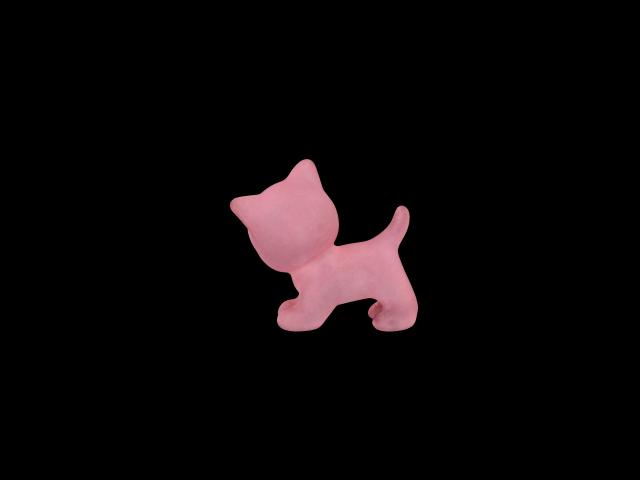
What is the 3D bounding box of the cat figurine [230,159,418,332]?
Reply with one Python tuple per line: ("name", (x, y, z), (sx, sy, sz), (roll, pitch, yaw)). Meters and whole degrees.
("cat figurine", (0.004, 0.001, 0.400), (0.128, 0.118, 0.067), (0, 2, -4))
